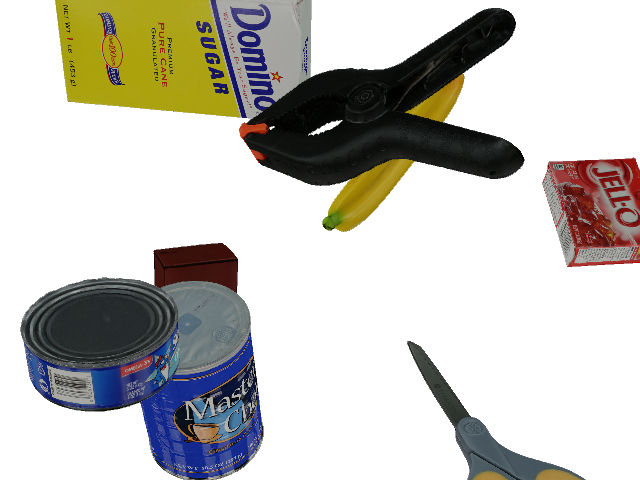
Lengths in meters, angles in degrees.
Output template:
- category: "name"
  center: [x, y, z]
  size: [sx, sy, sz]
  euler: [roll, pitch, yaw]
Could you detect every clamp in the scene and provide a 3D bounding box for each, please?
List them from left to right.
- category: "clamp"
  center: [0.037, -0.065, 0.606]
  size: [0.172, 0.120, 0.039]
  euler: [-19, -48, 16]

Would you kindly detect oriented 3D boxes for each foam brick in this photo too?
- category: "foam brick"
  center: [-0.129, 0.037, 1.100]
  size: [0.078, 0.051, 0.053]
  euler: [-6, 20, -19]

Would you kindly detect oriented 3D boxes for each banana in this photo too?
- category: "banana"
  center: [0.067, -0.074, 0.984]
  size: [0.037, 0.197, 0.070]
  euler: [40, -13, -6]

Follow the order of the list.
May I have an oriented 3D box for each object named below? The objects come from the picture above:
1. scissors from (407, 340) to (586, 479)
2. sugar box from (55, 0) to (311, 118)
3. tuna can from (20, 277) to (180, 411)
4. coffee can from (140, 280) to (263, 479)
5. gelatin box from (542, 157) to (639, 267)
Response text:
- category: "scissors"
  center: [0.113, 0.124, 0.650]
  size: [0.096, 0.016, 0.202]
  euler: [1, 32, -5]
- category: "sugar box"
  center: [-0.096, -0.139, 0.762]
  size: [0.176, 0.093, 0.048]
  euler: [7, 34, 10]
- category: "tuna can"
  center: [-0.121, 0.057, 0.596]
  size: [0.086, 0.034, 0.086]
  euler: [0, 30, 0]
- category: "coffee can"
  center: [-0.104, 0.119, 0.903]
  size: [0.103, 0.140, 0.103]
  euler: [-2, 40, 2]
- category: "gelatin box"
  center: [0.220, -0.024, 0.832]
  size: [0.073, 0.089, 0.030]
  euler: [-3, -37, -6]
